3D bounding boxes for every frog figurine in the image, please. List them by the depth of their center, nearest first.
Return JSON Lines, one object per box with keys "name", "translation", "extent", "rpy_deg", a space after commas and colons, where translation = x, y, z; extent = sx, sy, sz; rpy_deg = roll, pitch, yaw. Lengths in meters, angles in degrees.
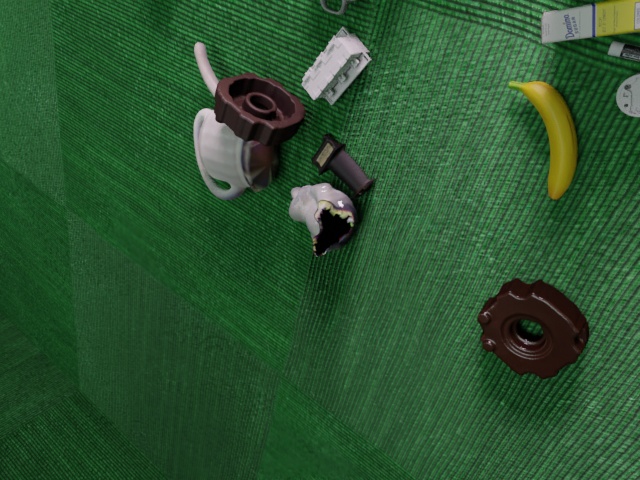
{"name": "frog figurine", "translation": [0.003, -0.054, 1.075], "extent": [0.162, 0.123, 0.135], "rpy_deg": [-130, 24, -60]}

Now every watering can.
{"name": "watering can", "translation": [-0.196, -0.241, 1.122], "extent": [0.225, 0.105, 0.341], "rpy_deg": [18, 120, 30]}
